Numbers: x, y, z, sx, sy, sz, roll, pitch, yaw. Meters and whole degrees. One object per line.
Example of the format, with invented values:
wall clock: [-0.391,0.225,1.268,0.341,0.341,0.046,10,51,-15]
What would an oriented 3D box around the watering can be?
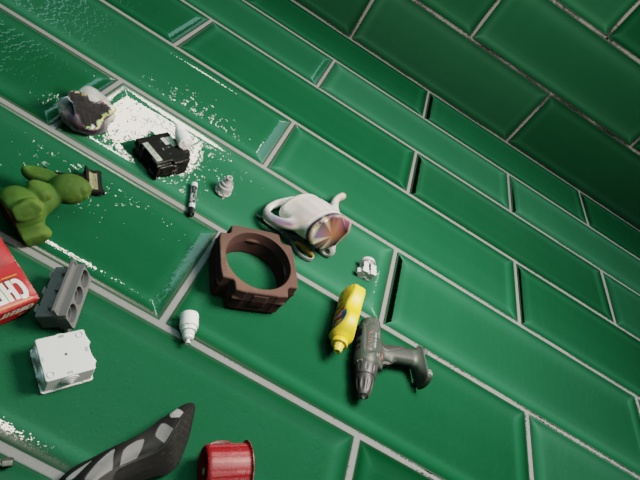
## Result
watering can: [0.005,-0.075,1.495,0.350,0.102,0.227,-13,37,-39]

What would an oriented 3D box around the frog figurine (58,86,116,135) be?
frog figurine: [-0.615,-0.342,1.354,0.138,0.121,0.161,-6,19,-30]
